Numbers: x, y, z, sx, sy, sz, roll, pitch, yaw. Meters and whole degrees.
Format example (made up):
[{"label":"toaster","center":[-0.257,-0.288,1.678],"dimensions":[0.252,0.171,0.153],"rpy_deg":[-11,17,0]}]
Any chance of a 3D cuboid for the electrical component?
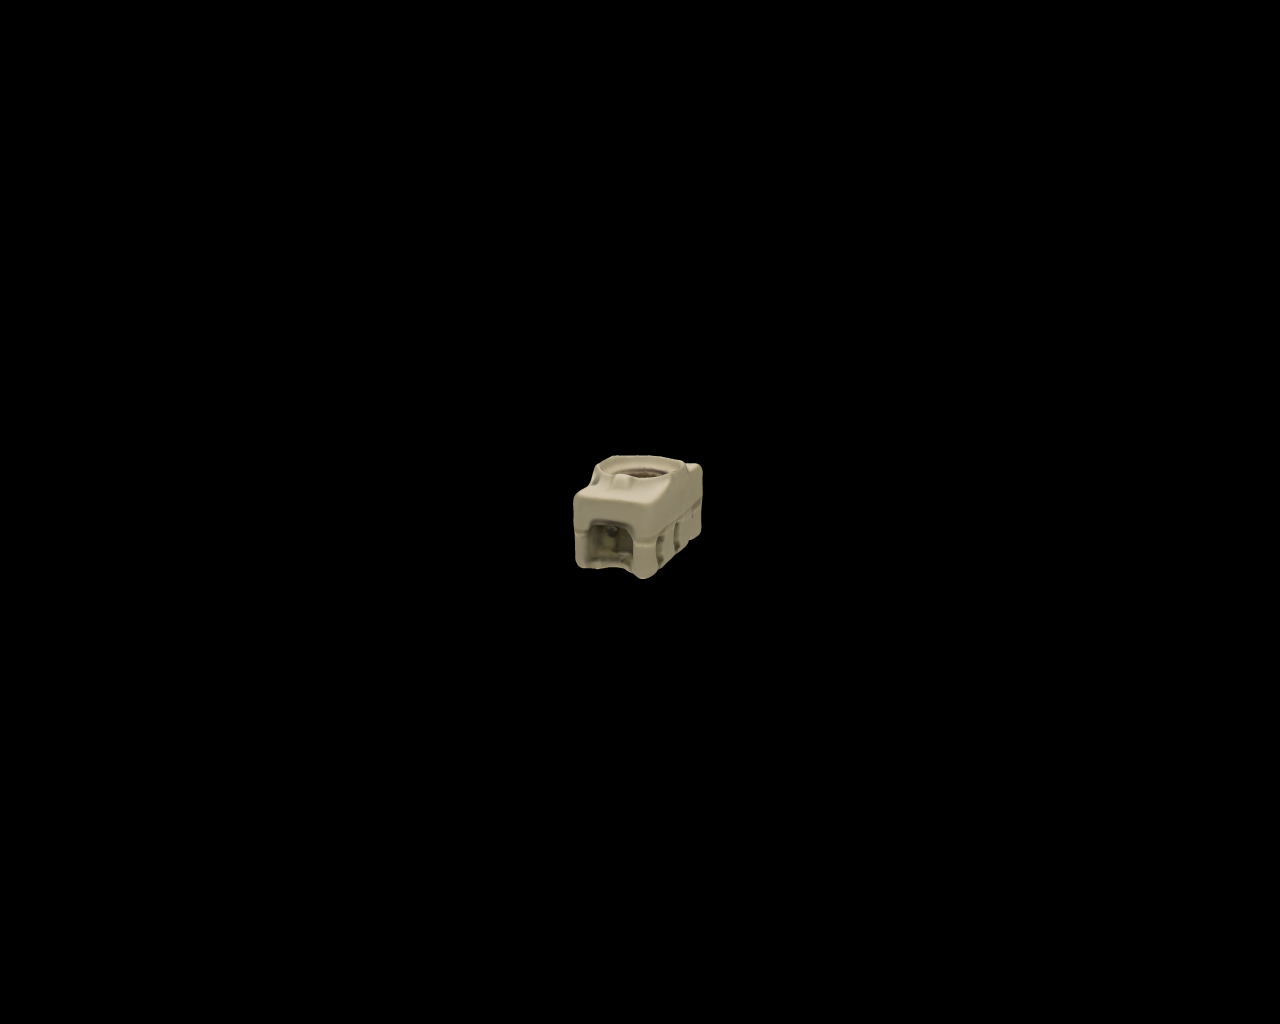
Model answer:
[{"label":"electrical component","center":[0.001,-0.003,0.650],"dimensions":[0.050,0.055,0.090],"rpy_deg":[8,20,22]}]
